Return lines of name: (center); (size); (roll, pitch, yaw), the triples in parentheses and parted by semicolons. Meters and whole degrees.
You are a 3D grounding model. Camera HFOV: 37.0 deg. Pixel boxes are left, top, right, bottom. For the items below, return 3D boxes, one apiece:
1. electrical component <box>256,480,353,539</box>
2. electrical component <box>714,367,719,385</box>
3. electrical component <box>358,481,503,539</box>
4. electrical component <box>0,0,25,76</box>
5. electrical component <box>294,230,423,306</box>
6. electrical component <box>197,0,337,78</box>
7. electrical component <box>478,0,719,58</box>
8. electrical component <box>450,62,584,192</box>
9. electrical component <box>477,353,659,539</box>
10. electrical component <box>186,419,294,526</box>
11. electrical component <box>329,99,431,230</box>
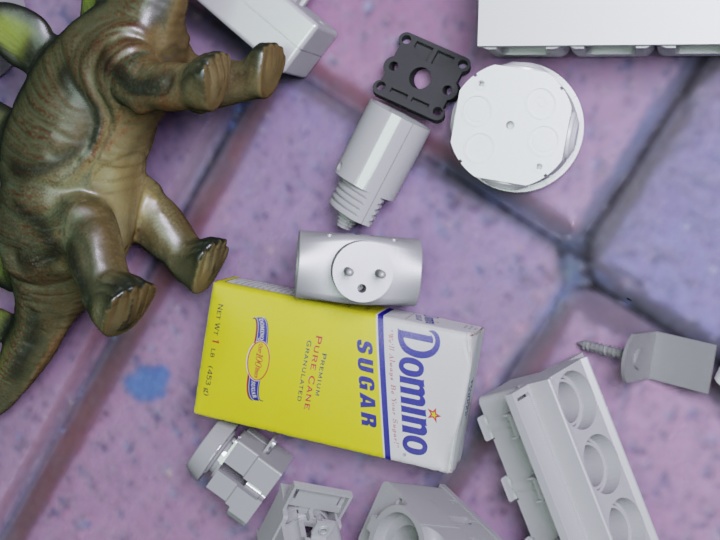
electrical component: (-0.037, 0.179, 0.698); (0.042, 0.063, 0.081); (15, 119, -20)
electrical component: (0.238, 0.046, 0.634); (0.044, 0.044, 0.065); (24, 106, 12)
electrical component: (0.058, 0.217, 0.631); (0.186, 0.060, 0.105); (37, 108, 52)
electrical component: (-0.284, -0.176, 0.741); (0.099, 0.064, 0.099); (1, 96, 15)
electrical component: (0.000, 0.000, 0.662); (0.077, 0.079, 0.043); (4, 93, -6)
electrical component: (-0.050, -0.179, 0.687); (0.083, 0.047, 0.075); (41, 104, 7)
electrical component: (0.148, -0.172, 0.627); (0.150, 0.062, 0.089); (3, 96, 15)
electrical component: (0.095, -0.087, 0.654); (0.080, 0.051, 0.080); (1, 96, 15)
electrical component: (0.125, 0.122, 0.656); (0.063, 0.079, 0.121); (-22, 89, 45)
electrical component: (-0.083, 0.132, 0.726); (0.055, 0.048, 0.066); (36, 103, 2)
electrical component: (0.007, -0.063, 0.684); (0.043, 0.043, 0.081); (30, 103, 11)
